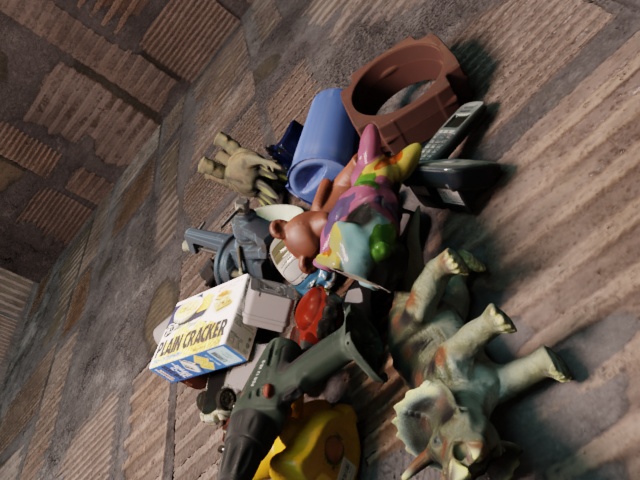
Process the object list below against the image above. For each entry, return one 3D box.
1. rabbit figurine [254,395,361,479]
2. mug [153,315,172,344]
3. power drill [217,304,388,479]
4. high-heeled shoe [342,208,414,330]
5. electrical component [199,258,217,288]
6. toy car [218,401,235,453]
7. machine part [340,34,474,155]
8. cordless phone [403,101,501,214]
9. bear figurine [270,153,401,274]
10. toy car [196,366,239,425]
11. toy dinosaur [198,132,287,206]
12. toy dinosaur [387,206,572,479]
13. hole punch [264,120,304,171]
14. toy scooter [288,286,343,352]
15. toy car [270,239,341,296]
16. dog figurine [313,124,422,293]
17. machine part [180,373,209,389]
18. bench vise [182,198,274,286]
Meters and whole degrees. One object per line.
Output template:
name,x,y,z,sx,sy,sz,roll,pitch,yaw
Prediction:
rabbit figurine,-0.038,0.274,0.727,0.173,0.121,0.162,-25,37,38
mug,-0.322,0.200,1.260,0.107,0.080,0.110,-38,28,10
power drill,-0.019,0.180,0.651,0.207,0.086,0.232,-40,14,19
high-heeled shoe,0.103,0.068,0.803,0.145,0.086,0.249,-13,65,6
electrical component,-0.237,0.080,1.247,0.047,0.074,0.119,-53,27,6
toy car,-0.106,0.304,0.872,0.202,0.053,0.089,-20,50,44
machine part,0.149,-0.251,0.942,0.201,0.087,0.202,-30,41,13
cordless phone,0.215,-0.136,0.797,0.184,0.088,0.147,-51,28,-13
bear figurine,0.022,-0.043,0.887,0.132,0.120,0.196,-37,1,45
toy car,-0.178,0.250,1.021,0.074,0.056,0.202,-19,48,38
toy dinosaur,-0.160,-0.151,1.195,0.105,0.198,0.471,-63,7,-3
toy dinosaur,0.139,0.122,0.634,0.192,0.131,0.405,-47,26,16
hole punch,-0.044,-0.189,1.169,0.092,0.142,0.116,-44,21,13
toy scooter,-0.004,0.150,0.824,0.135,0.075,0.184,-36,34,62
toy car,-0.037,0.030,0.953,0.109,0.103,0.162,-46,43,26
dog figurine,0.074,-0.048,0.716,0.191,0.108,0.219,151,138,-81
machine part,-0.250,0.224,1.147,0.179,0.056,0.179,-36,38,34
bench vise,-0.184,0.012,1.065,0.241,0.223,0.129,12,47,28
